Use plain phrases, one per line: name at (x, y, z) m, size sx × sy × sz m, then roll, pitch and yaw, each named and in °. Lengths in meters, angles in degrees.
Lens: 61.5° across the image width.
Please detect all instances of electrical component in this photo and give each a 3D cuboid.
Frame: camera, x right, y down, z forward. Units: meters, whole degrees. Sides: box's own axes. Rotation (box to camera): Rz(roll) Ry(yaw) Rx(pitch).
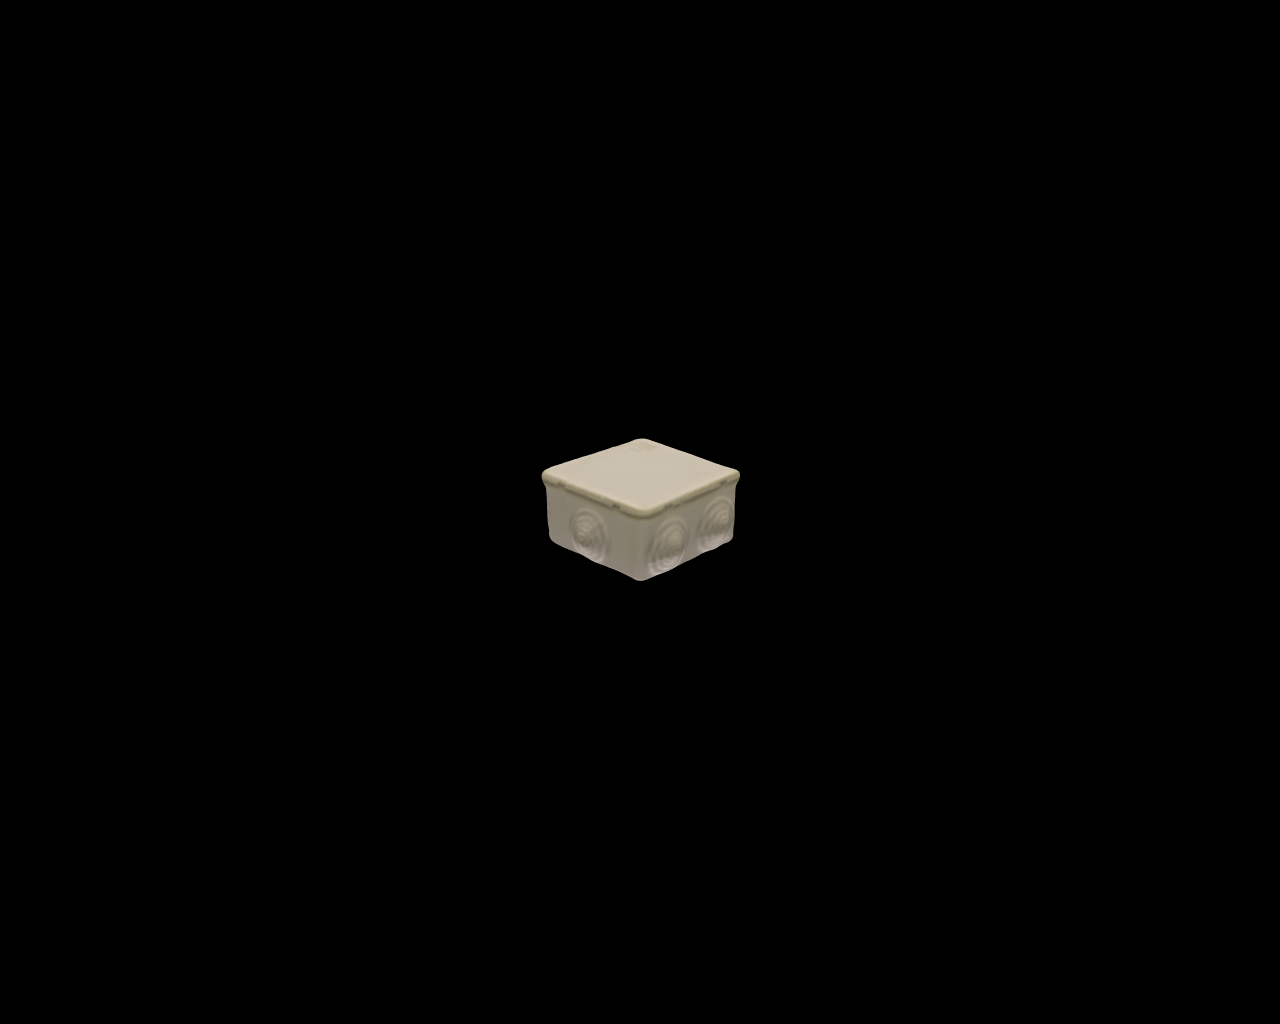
electrical component at (0.001, -0.003, 0.650) m, size 0.100 × 0.048 × 0.100 m, roll 22°, pitch 32°, yaw 40°
